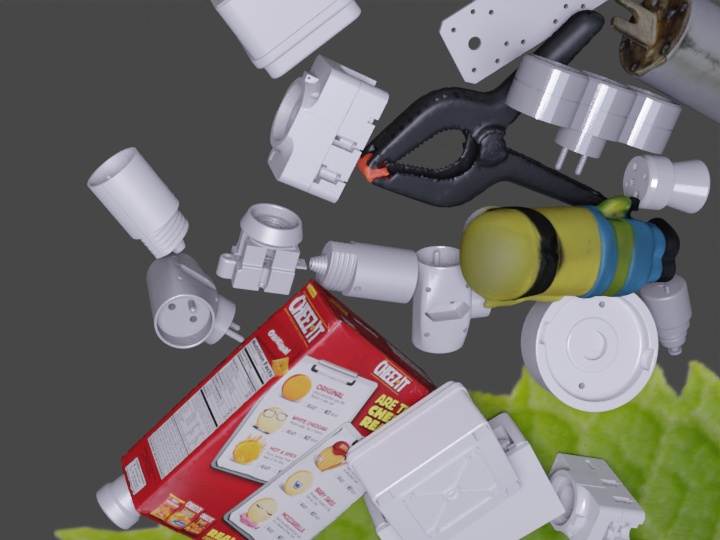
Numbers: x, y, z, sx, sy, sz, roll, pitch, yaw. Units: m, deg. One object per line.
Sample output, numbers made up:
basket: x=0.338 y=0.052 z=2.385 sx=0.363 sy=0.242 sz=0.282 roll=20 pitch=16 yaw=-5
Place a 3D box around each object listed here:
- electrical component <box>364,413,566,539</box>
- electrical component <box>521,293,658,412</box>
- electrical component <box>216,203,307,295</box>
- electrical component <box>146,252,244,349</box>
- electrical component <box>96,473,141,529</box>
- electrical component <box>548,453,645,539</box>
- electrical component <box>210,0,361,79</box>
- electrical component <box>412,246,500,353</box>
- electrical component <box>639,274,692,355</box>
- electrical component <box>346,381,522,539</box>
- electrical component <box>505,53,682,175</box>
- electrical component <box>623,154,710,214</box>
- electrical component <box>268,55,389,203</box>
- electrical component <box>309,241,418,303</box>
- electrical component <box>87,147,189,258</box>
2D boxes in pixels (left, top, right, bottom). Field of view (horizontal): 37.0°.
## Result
electrical component: x=0.091 y=0.204 z=0.953 sx=0.150 sy=0.061 sz=0.089 roll=-30 pitch=118 yaw=0
electrical component: x=0.189 y=0.062 z=0.909 sx=0.108 sy=0.060 sz=0.108 roll=0 pitch=92 yaw=-12
electrical component: x=-0.071 y=-0.017 z=0.816 sx=0.066 sy=0.048 sz=0.055 roll=8 pitch=119 yaw=-18
electrical component: x=-0.120 y=0.030 z=0.806 sx=0.079 sy=0.077 sz=0.043 roll=33 pitch=102 yaw=-26
electrical component: x=-0.186 y=0.182 z=0.881 sx=0.046 sy=0.040 sz=0.040 roll=-40 pitch=118 yaw=-1
electrical component: x=0.205 y=0.211 z=0.972 sx=0.056 sy=0.089 sz=0.050 roll=11 pitch=111 yaw=-20
electrical component: x=-0.052 y=-0.178 z=0.707 sx=0.078 sy=0.113 sz=0.057 roll=-37 pitch=115 yaw=3
electrical component: x=0.082 y=0.022 z=0.876 sx=0.079 sy=0.043 sz=0.077 roll=-6 pitch=116 yaw=-13
electrical component: x=0.269 y=0.040 z=0.938 sx=0.040 sy=0.040 sz=0.078 roll=-22 pitch=118 yaw=-5
electrical component: x=0.061 y=0.160 z=0.858 sx=0.109 sy=0.056 sz=0.108 roll=-34 pitch=134 yaw=-3
electrical component: x=0.168 y=-0.106 z=0.798 sx=0.138 sy=0.052 sz=0.073 roll=11 pitch=110 yaw=-26
electrical component: x=0.250 y=-0.070 z=0.879 sx=0.055 sy=0.045 sz=0.045 roll=4 pitch=113 yaw=-17
electrical component: x=-0.028 y=-0.104 z=0.783 sx=0.056 sy=0.050 sz=0.089 roll=21 pitch=107 yaw=-23
electrical component: x=0.000 y=0.000 z=0.844 sx=0.081 sy=0.043 sz=0.043 roll=8 pitch=112 yaw=-18
electrical component: x=-0.155 y=-0.044 z=0.781 sx=0.043 sy=0.043 sz=0.081 roll=-35 pitch=118 yaw=2
